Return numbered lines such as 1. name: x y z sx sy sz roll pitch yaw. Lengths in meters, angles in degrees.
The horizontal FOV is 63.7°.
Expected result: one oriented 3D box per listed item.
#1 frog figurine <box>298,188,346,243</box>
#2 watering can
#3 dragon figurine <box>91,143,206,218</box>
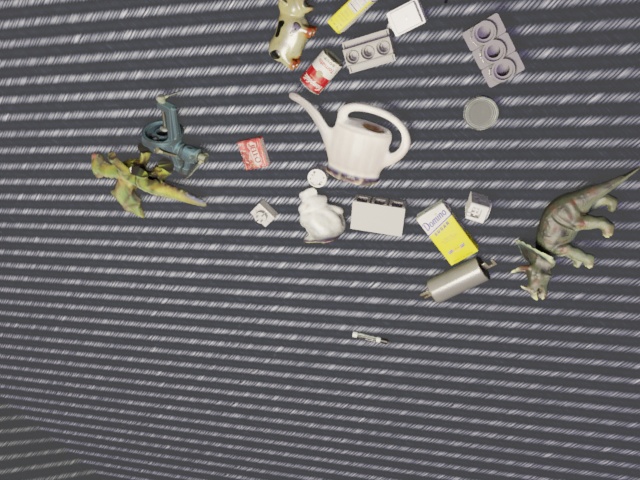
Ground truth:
1. frog figurine: 0.005 -0.076 1.507 0.138 0.123 0.158 -12 104 -15
2. watering can: 0.067 -0.272 1.402 0.348 0.106 0.220 17 118 6
3. dragon figurine: -0.567 -0.164 1.648 0.410 0.125 0.238 37 136 -1
